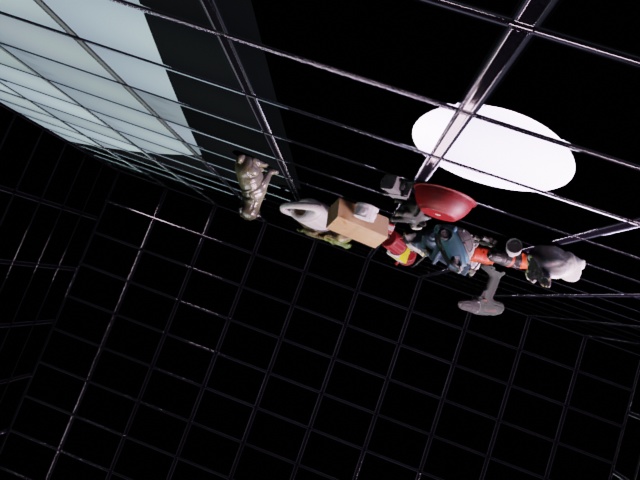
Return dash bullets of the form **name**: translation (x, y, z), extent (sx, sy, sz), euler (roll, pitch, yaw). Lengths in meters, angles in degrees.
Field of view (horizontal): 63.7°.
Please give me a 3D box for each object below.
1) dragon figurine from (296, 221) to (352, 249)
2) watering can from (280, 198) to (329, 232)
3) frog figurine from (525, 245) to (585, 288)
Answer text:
- **dragon figurine**: translation (-0.004, -0.046, 2.263), extent (0.412, 0.122, 0.242), euler (13, -177, 35)
- **watering can**: translation (0.006, -0.102, 2.031), extent (0.348, 0.105, 0.222), euler (4, 167, 35)
- **frog figurine**: translation (0.653, 0.061, 1.405), extent (0.160, 0.124, 0.136), euler (-15, 169, -10)
